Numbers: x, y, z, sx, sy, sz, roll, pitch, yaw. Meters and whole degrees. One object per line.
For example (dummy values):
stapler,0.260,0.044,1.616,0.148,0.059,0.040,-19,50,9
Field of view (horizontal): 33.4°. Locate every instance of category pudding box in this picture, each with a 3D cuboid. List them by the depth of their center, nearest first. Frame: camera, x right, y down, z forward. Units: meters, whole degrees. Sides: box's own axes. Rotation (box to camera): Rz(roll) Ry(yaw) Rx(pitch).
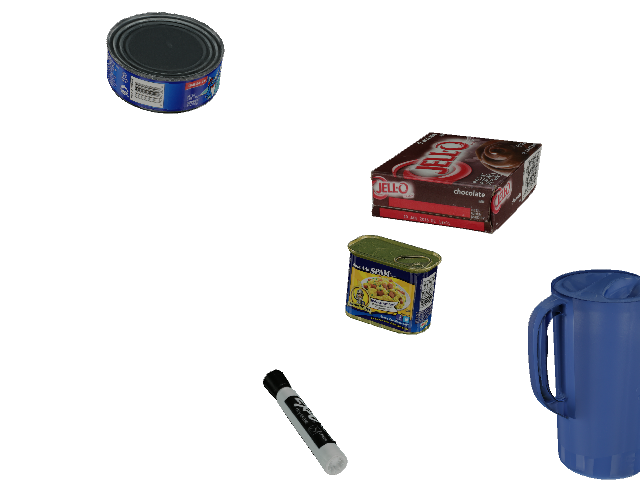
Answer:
pudding box,0.098,-0.043,0.760,0.090,0.039,0.113,10,22,25

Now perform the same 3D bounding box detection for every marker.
marker,-0.015,0.137,0.826,0.020,0.020,0.121,0,27,-29

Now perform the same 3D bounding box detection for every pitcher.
pitcher,0.339,0.165,1.307,0.149,0.243,0.144,4,16,22

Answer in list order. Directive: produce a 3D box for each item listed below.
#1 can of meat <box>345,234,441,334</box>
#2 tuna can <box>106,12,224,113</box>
can of meat,0.078,0.050,1.181,0.102,0.084,0.057,16,25,28
tuna can,-0.116,-0.132,0.793,0.086,0.034,0.086,6,43,-6
